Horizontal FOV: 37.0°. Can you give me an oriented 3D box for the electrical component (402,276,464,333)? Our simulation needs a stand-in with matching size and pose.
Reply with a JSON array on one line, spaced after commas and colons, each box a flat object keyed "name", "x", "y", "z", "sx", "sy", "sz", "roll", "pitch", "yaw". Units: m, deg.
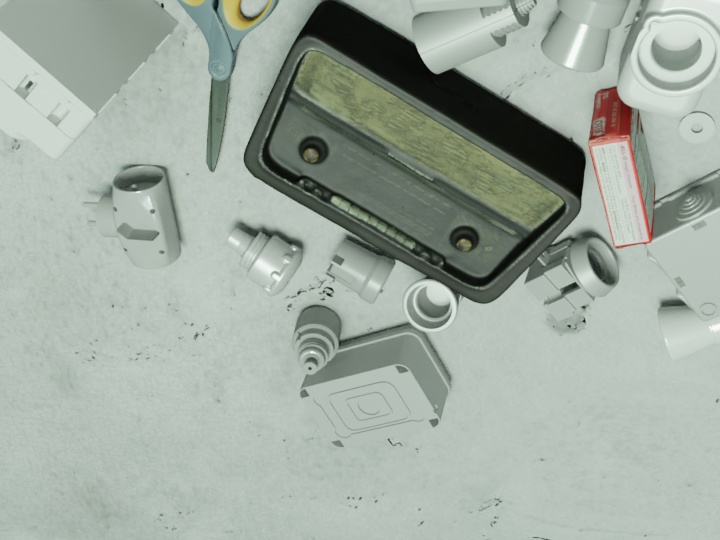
[{"name": "electrical component", "x": 0.064, "y": 0.019, "z": 0.857, "sx": 0.044, "sy": 0.065, "sz": 0.044, "roll": 6, "pitch": 109, "yaw": 17}]

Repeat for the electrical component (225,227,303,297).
[{"name": "electrical component", "x": -0.082, "y": -0.011, "z": 0.893, "sx": 0.062, "sy": 0.048, "sz": 0.048, "roll": 34, "pitch": 128, "yaw": -2}]

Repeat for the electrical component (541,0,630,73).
[{"name": "electrical component", "x": 0.149, "y": -0.165, "z": 0.708, "sx": 0.045, "sy": 0.045, "sz": 0.055, "roll": 19, "pitch": 128, "yaw": 3}]

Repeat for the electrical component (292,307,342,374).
[{"name": "electrical component", "x": -0.038, "y": 0.063, "z": 0.918, "sx": 0.040, "sy": 0.078, "sz": 0.040, "roll": 2, "pitch": 117, "yaw": 4}]

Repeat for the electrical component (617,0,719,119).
[{"name": "electrical component", "x": 0.204, "y": -0.150, "z": 0.693, "sx": 0.054, "sy": 0.059, "sz": 0.095, "roll": 17, "pitch": 129, "yaw": 4}]

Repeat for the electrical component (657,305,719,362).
[{"name": "electrical component", "x": 0.268, "y": 0.042, "z": 0.830, "sx": 0.065, "sy": 0.044, "sz": 0.044, "roll": -17, "pitch": 119, "yaw": 21}]

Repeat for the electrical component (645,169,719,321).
[{"name": "electrical component", "x": 0.264, "y": -0.019, "z": 0.780, "sx": 0.100, "sy": 0.048, "sz": 0.099, "roll": -29, "pitch": 113, "yaw": 32}]

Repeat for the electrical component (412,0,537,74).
[{"name": "electrical component", "x": 0.081, "y": -0.167, "z": 0.727, "sx": 0.081, "sy": 0.043, "sz": 0.043, "roll": -18, "pitch": 119, "yaw": 28}]

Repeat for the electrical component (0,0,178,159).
[{"name": "electrical component", "x": -0.204, "y": -0.155, "z": 0.754, "sx": 0.089, "sy": 0.150, "sz": 0.062, "roll": 42, "pitch": 125, "yaw": -15}]

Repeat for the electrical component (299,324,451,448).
[{"name": "electrical component", "x": 0.014, "y": 0.101, "z": 0.939, "sx": 0.113, "sy": 0.057, "sz": 0.078, "roll": -17, "pitch": 119, "yaw": 27}]

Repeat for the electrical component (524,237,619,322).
[{"name": "electrical component", "x": 0.165, "y": 0.004, "z": 0.829, "sx": 0.066, "sy": 0.048, "sz": 0.055, "roll": 45, "pitch": 133, "yaw": -18}]

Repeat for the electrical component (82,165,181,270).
[{"name": "electrical component", "x": -0.195, "y": -0.045, "z": 0.901, "sx": 0.079, "sy": 0.043, "sz": 0.077, "roll": 4, "pitch": 127, "yaw": 13}]

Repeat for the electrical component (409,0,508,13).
[{"name": "electrical component", "x": 0.064, "y": -0.197, "z": 0.675, "sx": 0.062, "sy": 0.096, "sz": 0.061, "roll": 0, "pitch": 126, "yaw": 17}]

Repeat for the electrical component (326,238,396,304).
[{"name": "electrical component", "x": 0.000, "y": 0.000, "z": 0.880, "sx": 0.046, "sy": 0.040, "sz": 0.040, "roll": 29, "pitch": 129, "yaw": 2}]
